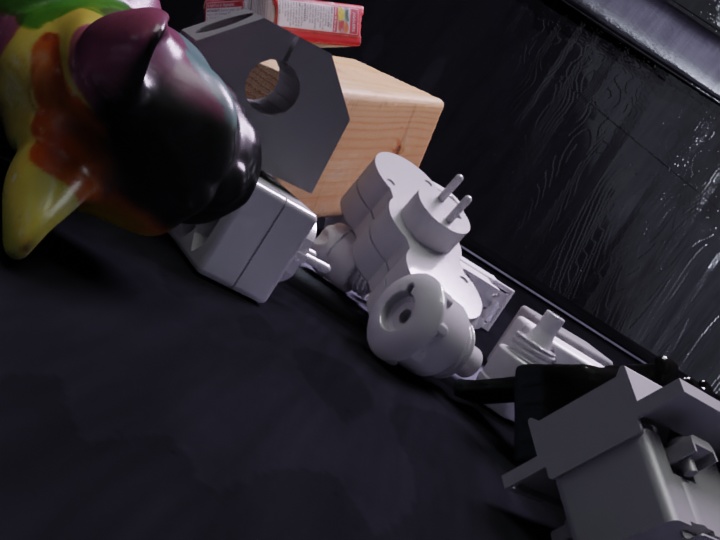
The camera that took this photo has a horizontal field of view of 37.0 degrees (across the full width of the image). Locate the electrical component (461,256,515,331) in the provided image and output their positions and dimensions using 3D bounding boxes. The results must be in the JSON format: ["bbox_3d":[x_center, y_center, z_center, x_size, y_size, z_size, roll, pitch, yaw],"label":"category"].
[{"bbox_3d":[0.088,0.018,0.901,0.081,0.042,0.063,31,10,-10],"label":"electrical component"}]

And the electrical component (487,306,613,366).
[{"bbox_3d":[0.136,0.069,0.722,0.066,0.047,0.076,29,7,-26],"label":"electrical component"}]

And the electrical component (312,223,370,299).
[{"bbox_3d":[0.000,0.000,0.650,0.061,0.035,0.035,38,8,17],"label":"electrical component"}]

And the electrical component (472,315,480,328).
[{"bbox_3d":[0.044,0.019,0.670,0.066,0.048,0.055,29,0,-29],"label":"electrical component"}]

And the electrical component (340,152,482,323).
[{"bbox_3d":[0.037,-0.022,0.610,0.052,0.073,0.138,23,33,-31],"label":"electrical component"}]

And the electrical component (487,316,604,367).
[{"bbox_3d":[0.117,0.066,0.653,0.083,0.047,0.075,31,7,-13],"label":"electrical component"}]

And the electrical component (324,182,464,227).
[{"bbox_3d":[0.023,-0.037,0.866,0.108,0.060,0.108,15,25,-7],"label":"electrical component"}]

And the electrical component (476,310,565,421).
[{"bbox_3d":[0.090,0.050,0.586,0.035,0.061,0.035,32,7,-4],"label":"electrical component"}]

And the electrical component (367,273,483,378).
[{"bbox_3d":[0.037,0.034,0.540,0.062,0.048,0.048,36,3,-38],"label":"electrical component"}]

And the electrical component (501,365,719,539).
[{"bbox_3d":[0.125,0.091,0.411,0.121,0.079,0.063,27,39,-38],"label":"electrical component"}]

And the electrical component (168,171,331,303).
[{"bbox_3d":[-0.047,-0.019,0.512,0.076,0.047,0.083,29,8,-32],"label":"electrical component"}]
